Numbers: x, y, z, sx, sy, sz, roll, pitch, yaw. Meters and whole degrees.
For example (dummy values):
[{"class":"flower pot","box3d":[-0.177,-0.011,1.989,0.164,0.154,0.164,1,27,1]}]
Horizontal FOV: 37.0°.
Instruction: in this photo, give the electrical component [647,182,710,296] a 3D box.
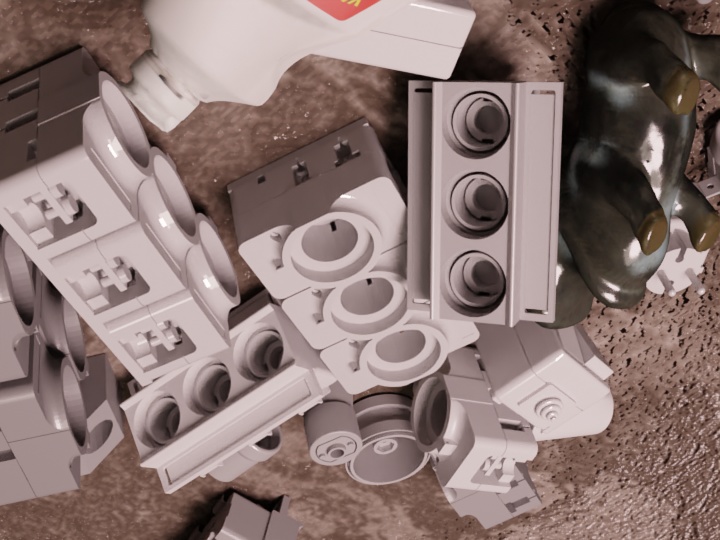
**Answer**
[{"class":"electrical component","box3d":[0.184,-0.012,0.654,0.066,0.076,0.047,-3,133,-12]}]

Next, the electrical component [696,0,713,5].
[{"class":"electrical component","box3d":[0.164,-0.188,0.498,0.100,0.048,0.100,-41,135,20]}]

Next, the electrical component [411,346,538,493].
[{"class":"electrical component","box3d":[0.071,0.097,0.717,0.056,0.089,0.050,11,129,-24]}]

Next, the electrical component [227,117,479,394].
[{"class":"electrical component","box3d":[0.000,0.000,0.626,0.089,0.061,0.150,-25,134,9]}]

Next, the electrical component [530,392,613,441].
[{"class":"electrical component","box3d":[0.140,0.080,0.747,0.077,0.043,0.079,1,112,-36]}]

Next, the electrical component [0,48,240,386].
[{"class":"electrical component","box3d":[-0.122,-0.026,0.550,0.062,0.089,0.150,-23,134,6]}]

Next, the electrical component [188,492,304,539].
[{"class":"electrical component","box3d":[-0.103,0.226,0.809,0.063,0.078,0.121,32,121,-11]}]

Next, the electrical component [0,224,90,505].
[{"class":"electrical component","box3d":[-0.194,0.027,0.570,0.060,0.105,0.186,-11,134,-4]}]

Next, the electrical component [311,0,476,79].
[{"class":"electrical component","box3d":[0.013,-0.140,0.509,0.083,0.047,0.075,7,129,-21]}]

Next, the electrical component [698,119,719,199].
[{"class":"electrical component","box3d":[0.234,-0.066,0.639,0.066,0.048,0.055,-23,141,7]}]

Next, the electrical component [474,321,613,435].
[{"class":"electrical component","box3d":[0.116,0.053,0.683,0.061,0.096,0.062,-37,130,20]}]

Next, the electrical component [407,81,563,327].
[{"class":"electrical component","box3d":[0.068,-0.038,0.566,0.079,0.063,0.121,5,103,21]}]

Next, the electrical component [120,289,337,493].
[{"class":"electrical component","box3d":[-0.080,0.077,0.674,0.121,0.078,0.063,-34,154,17]}]

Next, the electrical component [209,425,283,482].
[{"class":"electrical component","box3d":[-0.082,0.118,0.732,0.040,0.040,0.046,28,125,-34]}]

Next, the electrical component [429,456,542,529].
[{"class":"electrical component","box3d":[0.089,0.146,0.795,0.056,0.050,0.089,-26,133,9]}]

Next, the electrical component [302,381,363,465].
[{"class":"electrical component","box3d":[-0.021,0.095,0.707,0.044,0.065,0.044,-8,134,-8]}]
